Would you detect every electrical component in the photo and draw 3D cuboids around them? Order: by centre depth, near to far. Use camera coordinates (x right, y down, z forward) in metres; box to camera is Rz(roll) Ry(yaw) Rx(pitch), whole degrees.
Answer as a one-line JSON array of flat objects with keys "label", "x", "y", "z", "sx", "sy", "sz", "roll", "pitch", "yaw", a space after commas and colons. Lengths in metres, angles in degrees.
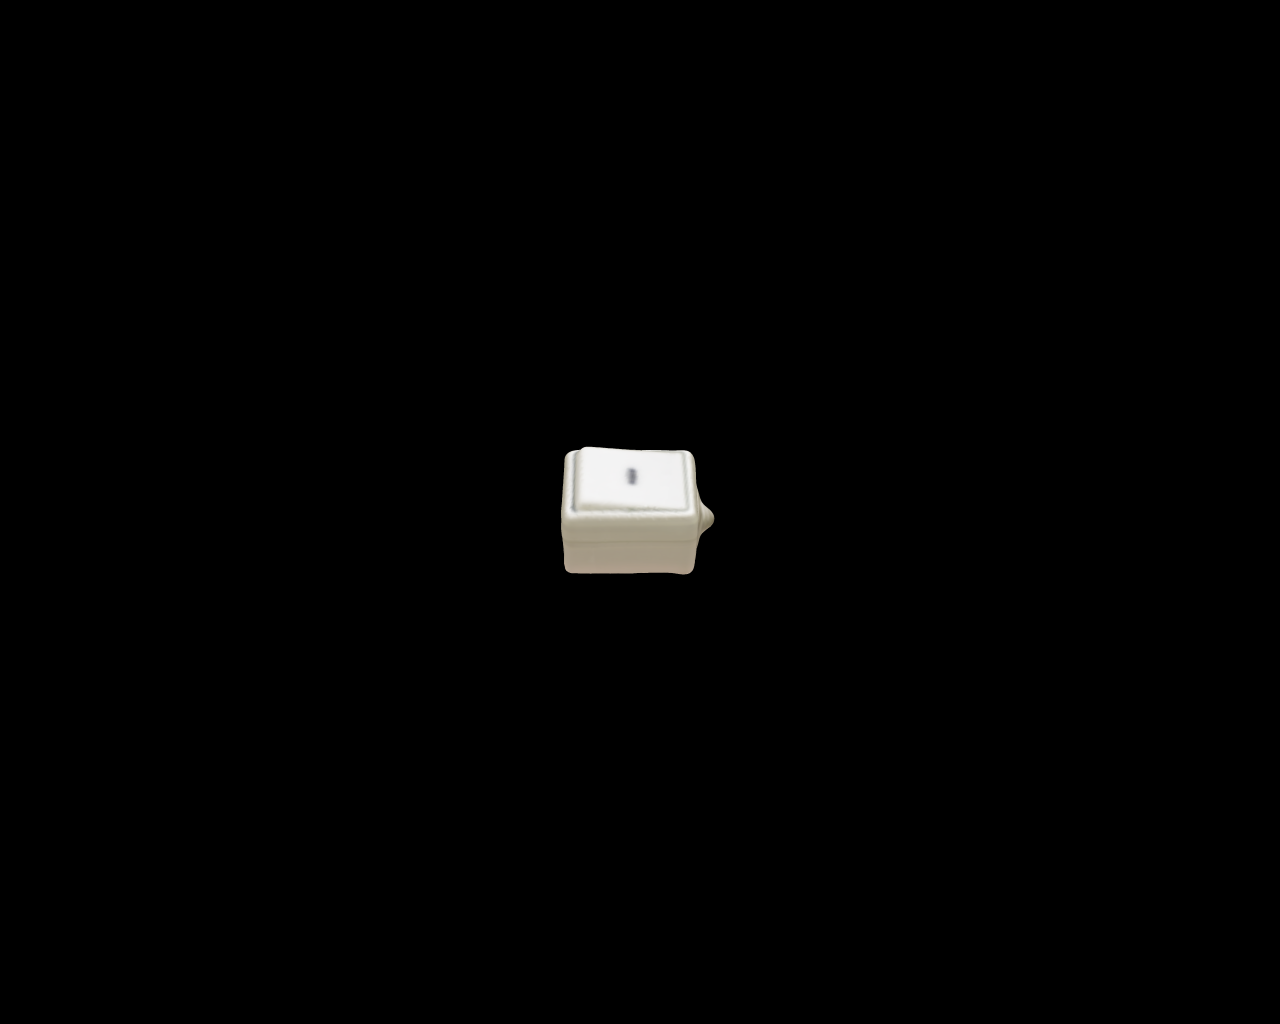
[{"label": "electrical component", "x": 0.001, "y": -0.003, "z": 0.650, "sx": 0.096, "sy": 0.062, "sz": 0.061, "roll": 0, "pitch": -43, "yaw": 0}]
